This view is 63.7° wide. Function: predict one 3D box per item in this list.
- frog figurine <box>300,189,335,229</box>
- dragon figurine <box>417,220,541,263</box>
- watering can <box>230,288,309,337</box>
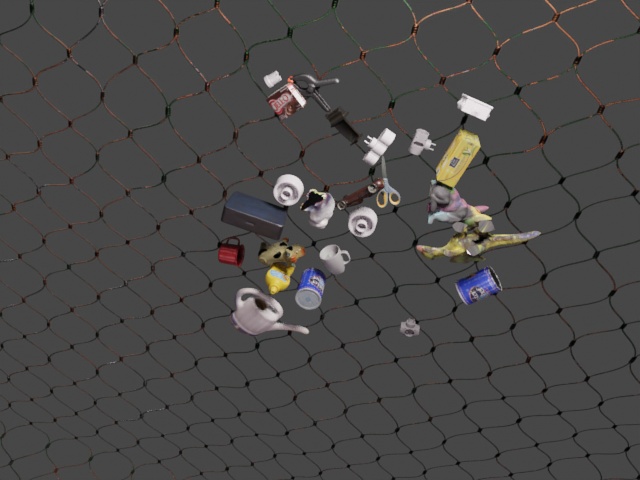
[{"bbox_3d":[0.006,-0.094,1.875,0.122,0.141,0.156,-14,-47,14],"label":"frog figurine"},{"bbox_3d":[0.553,0.027,1.839,0.410,0.124,0.239,-1,-18,11],"label":"dragon figurine"},{"bbox_3d":[-0.234,0.340,2.193,0.221,0.345,0.106,-41,17,29],"label":"watering can"}]
